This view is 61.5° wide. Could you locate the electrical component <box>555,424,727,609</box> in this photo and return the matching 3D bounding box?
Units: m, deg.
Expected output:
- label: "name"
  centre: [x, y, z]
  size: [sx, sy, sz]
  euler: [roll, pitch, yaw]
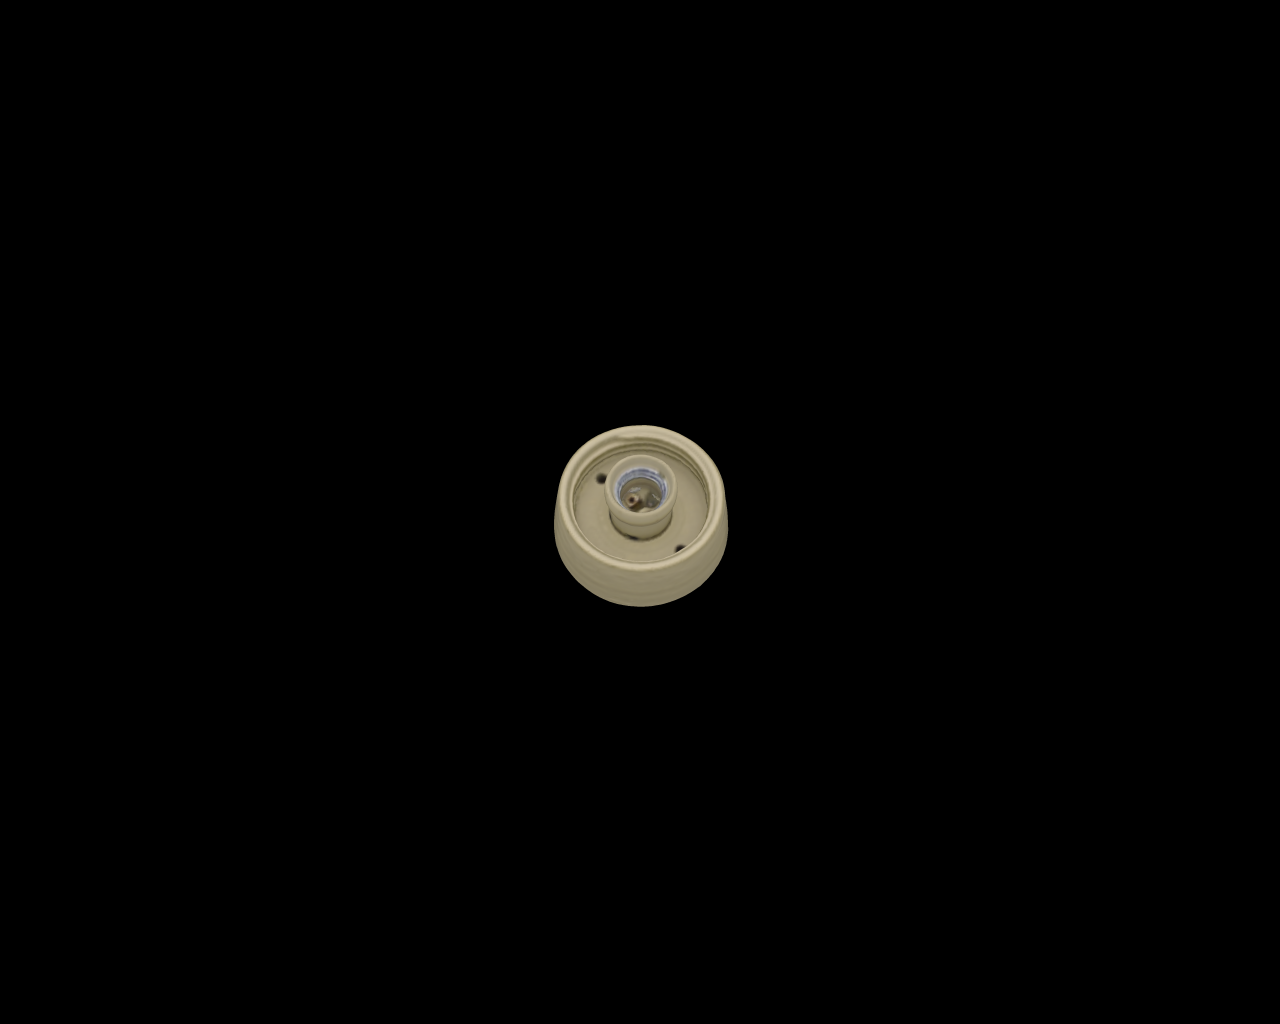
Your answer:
- label: "electrical component"
  centre: [0.001, -0.003, 0.650]
  size: [0.108, 0.108, 0.060]
  euler: [0, -27, 0]
